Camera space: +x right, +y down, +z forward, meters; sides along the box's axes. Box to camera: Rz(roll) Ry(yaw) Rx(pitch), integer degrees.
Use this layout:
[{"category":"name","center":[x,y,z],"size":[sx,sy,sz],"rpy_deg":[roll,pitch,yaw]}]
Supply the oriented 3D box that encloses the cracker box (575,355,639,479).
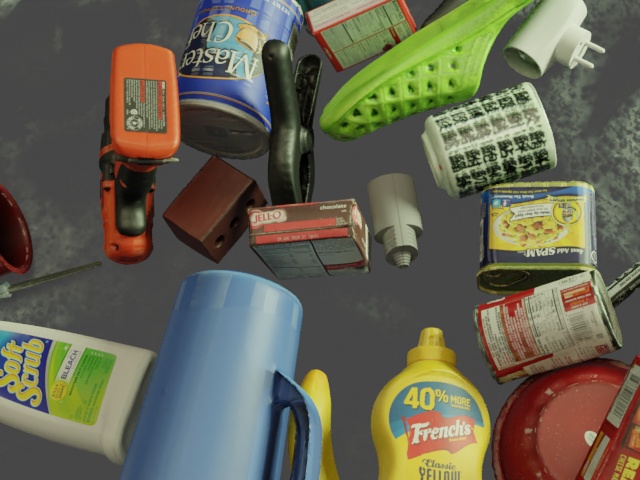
[{"category":"cracker box","center":[0.288,0.198,0.747],"size":[0.214,0.072,0.164],"rpy_deg":[25,92,4]}]

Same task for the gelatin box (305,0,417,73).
[{"category":"gelatin box","center":[0.041,-0.204,1.008],"size":[0.089,0.073,0.030],"rpy_deg":[-23,63,12]}]

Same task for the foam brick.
[{"category":"foam brick","center":[-0.096,-0.028,0.978],"size":[0.051,0.053,0.078],"rpy_deg":[34,78,22]}]

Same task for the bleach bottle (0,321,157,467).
[{"category":"bleach bottle","center":[-0.266,0.125,0.943],"size":[0.251,0.068,0.102],"rpy_deg":[8,64,17]}]

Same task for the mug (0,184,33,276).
[{"category":"mug","center":[-0.330,-0.003,0.984],"size":[0.081,0.117,0.093],"rpy_deg":[-19,70,8]}]

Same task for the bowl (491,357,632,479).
[{"category":"bowl","center":[0.214,0.161,0.833],"size":[0.162,0.055,0.162],"rpy_deg":[-5,66,10]}]

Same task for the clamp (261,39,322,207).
[{"category":"clamp","center":[-0.022,-0.097,0.974],"size":[0.039,0.120,0.171],"rpy_deg":[5,103,22]}]

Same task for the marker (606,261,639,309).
[{"category":"marker","center":[0.269,0.029,0.898],"size":[0.121,0.020,0.020],"rpy_deg":[-38,65,-6]}]

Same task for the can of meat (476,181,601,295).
[{"category":"can of meat","center":[0.185,-0.001,0.908],"size":[0.102,0.057,0.084],"rpy_deg":[0,66,12]}]

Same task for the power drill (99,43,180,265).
[{"category":"power drill","center":[-0.165,-0.092,0.951],"size":[0.057,0.188,0.184],"rpy_deg":[-1,66,-15]}]

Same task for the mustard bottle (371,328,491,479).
[{"category":"mustard bottle","center":[0.088,0.161,0.850],"size":[0.096,0.058,0.191],"rpy_deg":[9,62,-9]}]

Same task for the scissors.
[{"category":"scissors","center":[-0.307,0.054,0.975],"size":[0.202,0.096,0.016],"rpy_deg":[-14,100,8]}]

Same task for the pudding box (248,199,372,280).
[{"category":"pudding box","center":[-0.006,0.001,0.914],"size":[0.090,0.113,0.039],"rpy_deg":[-4,71,10]}]

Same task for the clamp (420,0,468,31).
[{"category":"clamp","center":[0.175,-0.296,1.047],"size":[0.210,0.036,0.164],"rpy_deg":[-20,65,7]}]

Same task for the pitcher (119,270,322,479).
[{"category":"pitcher","center":[-0.077,0.151,0.857],"size":[0.149,0.145,0.242],"rpy_deg":[15,66,-7]}]

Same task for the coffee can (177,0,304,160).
[{"category":"coffee can","center":[-0.080,-0.161,1.005],"size":[0.103,0.103,0.140],"rpy_deg":[8,69,15]}]

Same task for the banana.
[{"category":"banana","center":[0.013,0.201,0.870],"size":[0.069,0.037,0.198],"rpy_deg":[-16,64,-28]}]

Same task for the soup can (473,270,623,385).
[{"category":"soup can","center":[0.183,0.070,0.857],"size":[0.102,0.068,0.068],"rpy_deg":[-20,64,20]}]
